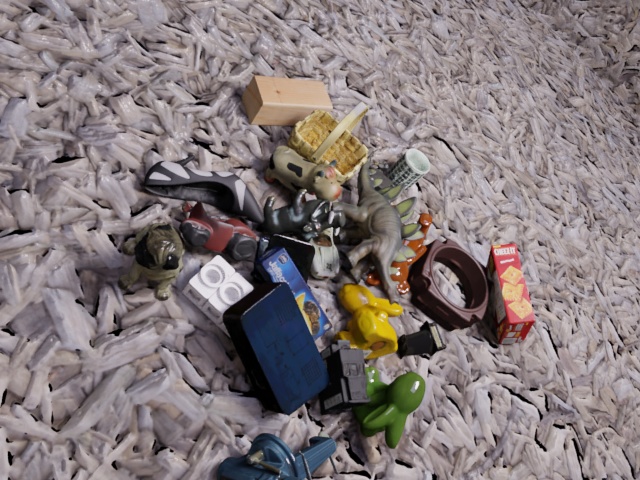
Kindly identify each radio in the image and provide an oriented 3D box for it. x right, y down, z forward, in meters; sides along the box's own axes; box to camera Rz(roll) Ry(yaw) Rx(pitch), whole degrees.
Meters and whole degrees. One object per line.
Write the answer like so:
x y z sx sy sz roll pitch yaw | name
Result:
-0.081 0.205 1.018 0.131 0.073 0.229 -32 104 -38 | radio

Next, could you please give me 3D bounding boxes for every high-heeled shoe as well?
-0.245 -0.090 1.142 0.249 0.086 0.145 38 50 3 | high-heeled shoe

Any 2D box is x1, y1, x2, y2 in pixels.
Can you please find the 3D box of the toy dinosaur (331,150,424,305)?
0.132 -0.049 1.265 0.199 0.104 0.472 -14 52 0 | toy dinosaur

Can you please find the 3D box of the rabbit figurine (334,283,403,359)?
0.107 0.165 1.184 0.162 0.121 0.173 5 42 -32 | rabbit figurine

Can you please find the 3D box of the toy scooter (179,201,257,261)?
-0.221 -0.026 1.114 0.183 0.075 0.135 17 22 -45 | toy scooter

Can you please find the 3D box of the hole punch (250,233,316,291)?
-0.084 0.051 1.163 0.142 0.092 0.115 19 83 -24 | hole punch

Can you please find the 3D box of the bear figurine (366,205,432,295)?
0.190 0.027 1.309 0.120 0.131 0.196 18 44 16 | bear figurine

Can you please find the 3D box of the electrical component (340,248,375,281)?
0.081 0.056 1.277 0.094 0.021 0.063 32 59 16 | electrical component

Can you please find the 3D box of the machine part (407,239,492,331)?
0.331 0.111 1.365 0.201 0.087 0.201 37 49 -6 | machine part

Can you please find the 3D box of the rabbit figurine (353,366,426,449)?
0.135 0.318 1.066 0.121 0.170 0.159 37 49 -6 | rabbit figurine

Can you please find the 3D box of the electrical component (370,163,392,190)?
0.158 -0.162 1.451 0.078 0.045 0.102 41 50 -2 | electrical component

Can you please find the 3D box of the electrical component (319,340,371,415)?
0.041 0.271 1.075 0.058 0.115 0.134 8 60 -30 | electrical component

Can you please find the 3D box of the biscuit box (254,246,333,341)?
-0.055 0.111 1.099 0.059 0.063 0.202 -36 104 -17 | biscuit box

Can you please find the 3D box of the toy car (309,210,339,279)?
-0.003 -0.004 1.251 0.073 0.056 0.202 7 60 -28 | toy car

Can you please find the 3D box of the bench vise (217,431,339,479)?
-0.047 0.385 0.908 0.240 0.224 0.128 -12 85 -50 | bench vise

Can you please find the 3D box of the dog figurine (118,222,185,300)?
-0.287 0.004 0.988 0.121 0.190 0.172 11 56 -26 | dog figurine

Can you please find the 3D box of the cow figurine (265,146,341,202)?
-0.033 -0.152 1.245 0.195 0.127 0.085 34 51 18 | cow figurine

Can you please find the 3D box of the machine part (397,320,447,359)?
0.238 0.237 1.265 0.139 0.039 0.084 -8 76 -36 | machine part

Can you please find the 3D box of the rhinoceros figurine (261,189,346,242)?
-0.039 -0.049 1.189 0.190 0.073 0.112 -4 56 11 | rhinoceros figurine
